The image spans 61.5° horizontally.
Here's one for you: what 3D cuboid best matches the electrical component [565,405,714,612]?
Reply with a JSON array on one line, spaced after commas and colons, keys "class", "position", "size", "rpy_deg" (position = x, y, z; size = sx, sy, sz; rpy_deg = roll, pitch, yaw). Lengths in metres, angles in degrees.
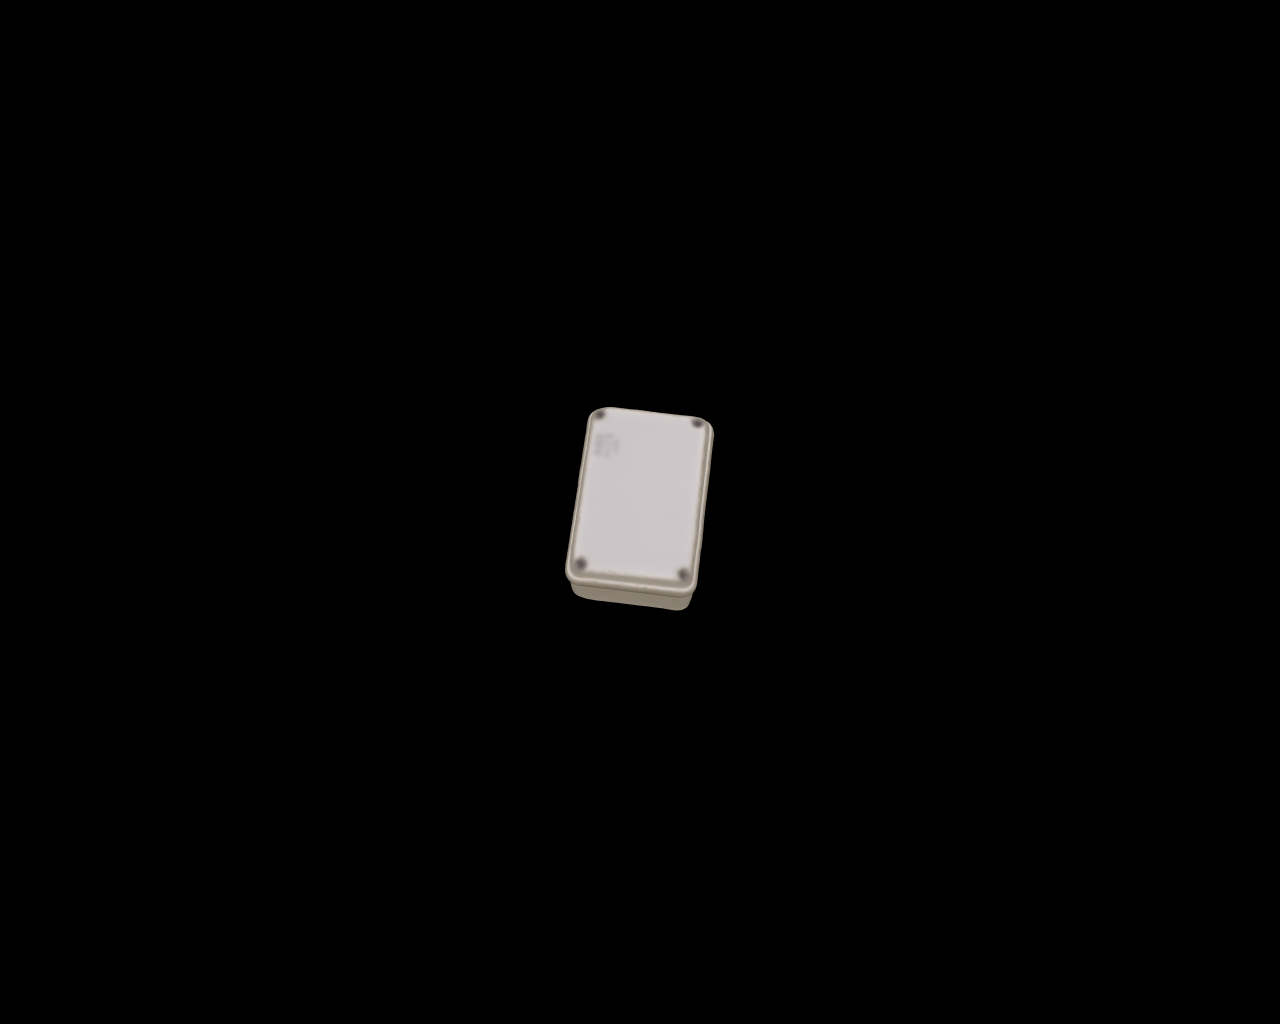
[{"class": "electrical component", "position": [0.001, -0.003, 0.650], "size": [0.078, 0.113, 0.057], "rpy_deg": [7, -19, 2]}]
